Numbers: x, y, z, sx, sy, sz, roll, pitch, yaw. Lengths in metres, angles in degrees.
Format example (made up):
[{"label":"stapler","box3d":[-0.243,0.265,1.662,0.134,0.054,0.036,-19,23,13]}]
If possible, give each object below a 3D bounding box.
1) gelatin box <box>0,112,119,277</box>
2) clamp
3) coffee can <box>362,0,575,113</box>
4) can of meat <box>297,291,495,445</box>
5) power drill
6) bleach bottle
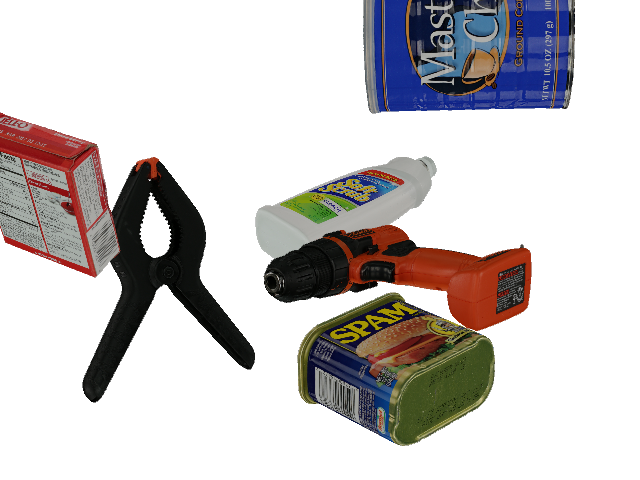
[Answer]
[{"label":"gelatin box","box3d":[-0.164,-0.028,0.643,0.073,0.089,0.030,18,47,21]},{"label":"clamp","box3d":[-0.133,0.033,0.948,0.164,0.210,0.036,0,-2,-34]},{"label":"coffee can","box3d":[0.104,-0.143,0.760,0.140,0.103,0.102,0,0,7]},{"label":"can of meat","box3d":[0.050,0.082,0.687,0.101,0.057,0.084,-20,30,-39]},{"label":"power drill","box3d":[0.069,0.029,0.909,0.188,0.057,0.184,12,18,37]},{"label":"bleach bottle","box3d":[0.045,-0.048,1.320,0.250,0.068,0.103,-30,44,-34]}]
